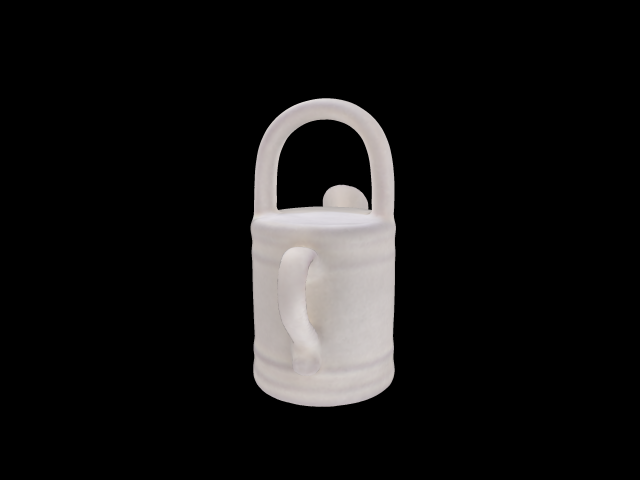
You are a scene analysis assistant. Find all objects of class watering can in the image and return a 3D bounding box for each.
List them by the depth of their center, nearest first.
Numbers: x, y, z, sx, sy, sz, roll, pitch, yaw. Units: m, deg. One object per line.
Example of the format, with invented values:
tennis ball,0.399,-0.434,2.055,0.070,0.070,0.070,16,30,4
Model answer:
watering can,0.001,0.001,0.400,0.101,0.194,0.172,-2,11,-9
